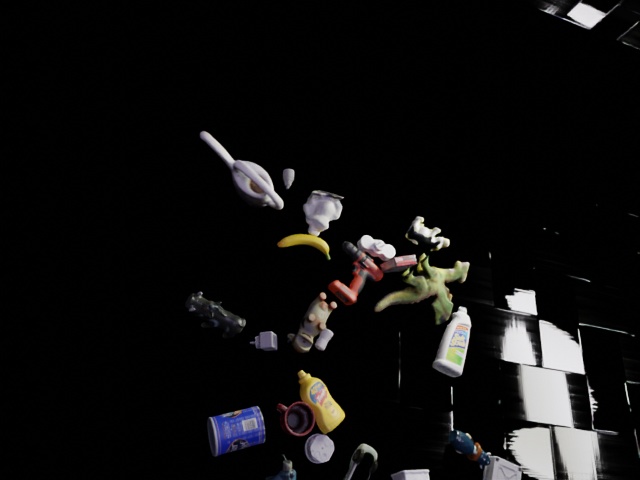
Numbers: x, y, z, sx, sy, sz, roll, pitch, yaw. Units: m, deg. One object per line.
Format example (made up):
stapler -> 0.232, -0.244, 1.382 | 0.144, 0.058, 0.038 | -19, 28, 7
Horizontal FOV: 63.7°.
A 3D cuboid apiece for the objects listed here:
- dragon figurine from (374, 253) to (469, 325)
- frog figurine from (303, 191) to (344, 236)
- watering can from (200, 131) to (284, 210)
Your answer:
dragon figurine -> 0.389, 0.196, 1.847 | 0.415, 0.121, 0.242 | -42, 95, -22
frog figurine -> 0.006, -0.092, 1.836 | 0.137, 0.124, 0.158 | 8, 101, -27
watering can -> -0.255, -0.216, 1.709 | 0.348, 0.222, 0.105 | 42, 78, 1
